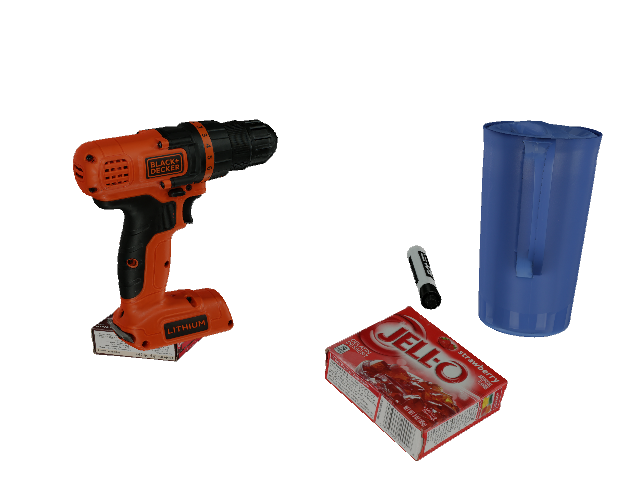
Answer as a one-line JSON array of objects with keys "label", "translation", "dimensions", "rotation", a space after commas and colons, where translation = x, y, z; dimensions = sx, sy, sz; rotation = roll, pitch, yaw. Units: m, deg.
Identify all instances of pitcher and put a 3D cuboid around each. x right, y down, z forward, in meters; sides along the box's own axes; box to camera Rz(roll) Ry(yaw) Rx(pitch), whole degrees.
[{"label": "pitcher", "translation": [0.244, -0.014, 1.232], "dimensions": [0.149, 0.243, 0.145], "rotation": [-6, 16, -31]}]

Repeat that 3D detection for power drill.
[{"label": "power drill", "translation": [-0.118, -0.009, 0.922], "dimensions": [0.184, 0.188, 0.057], "rotation": [-12, 21, -29]}]

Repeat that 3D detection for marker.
[{"label": "marker", "translation": [0.098, 0.035, 1.020], "dimensions": [0.020, 0.020, 0.121], "rotation": [0, 21, -2]}]

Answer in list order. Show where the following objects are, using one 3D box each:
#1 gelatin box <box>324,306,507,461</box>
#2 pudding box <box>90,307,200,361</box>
[{"label": "gelatin box", "translation": [0.057, 0.085, 0.660], "dimensions": [0.073, 0.030, 0.089], "rotation": [-23, 45, -33]}, {"label": "pudding box", "translation": [-0.209, 0.112, 1.301], "dimensions": [0.114, 0.039, 0.090], "rotation": [1, 14, 16]}]
